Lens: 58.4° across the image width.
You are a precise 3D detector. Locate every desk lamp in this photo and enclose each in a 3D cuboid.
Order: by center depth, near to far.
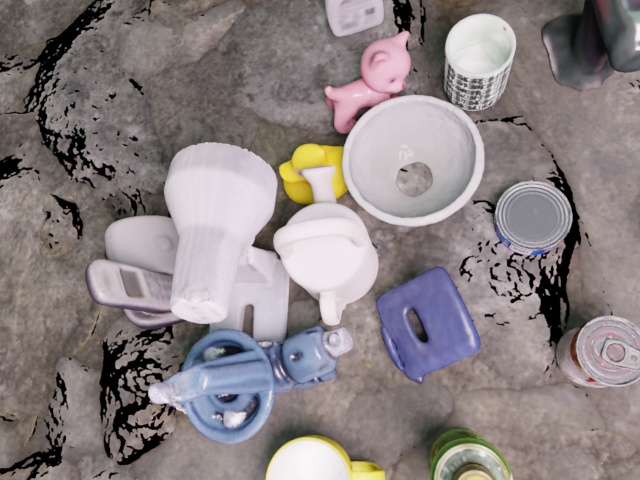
[{"bbox_3d":[-0.100,0.023,0.641,0.117,0.214,0.203,-2,75,10],"label":"desk lamp"}]

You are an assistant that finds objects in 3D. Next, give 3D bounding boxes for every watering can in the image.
[{"bbox_3d":[0.004,0.003,0.638,0.101,0.194,0.172,-27,72,3],"label":"watering can"}]

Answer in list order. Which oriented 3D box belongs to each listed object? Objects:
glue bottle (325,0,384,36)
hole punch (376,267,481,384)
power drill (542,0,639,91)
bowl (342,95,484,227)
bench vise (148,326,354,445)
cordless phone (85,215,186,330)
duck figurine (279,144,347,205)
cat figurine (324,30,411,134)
[{"bbox_3d":[0.037,-0.330,0.730,0.078,0.173,0.037,-14,73,7],"label":"glue bottle"},{"bbox_3d":[0.119,0.098,0.646,0.101,0.091,0.108,-24,73,3],"label":"hole punch"},{"bbox_3d":[0.314,-0.276,0.647,0.075,0.209,0.229,-12,74,7],"label":"power drill"},{"bbox_3d":[0.113,-0.088,0.704,0.167,0.075,0.167,-2,75,10],"label":"bowl"},{"bbox_3d":[-0.077,0.130,0.605,0.207,0.220,0.121,-40,72,-1],"label":"bench vise"},{"bbox_3d":[-0.218,0.027,0.676,0.094,0.185,0.147,-27,72,3],"label":"cordless phone"},{"bbox_3d":[-0.003,-0.093,0.721,0.104,0.086,0.077,-20,73,5],"label":"duck figurine"},{"bbox_3d":[0.063,-0.203,0.721,0.127,0.118,0.067,-24,72,3],"label":"cat figurine"}]
